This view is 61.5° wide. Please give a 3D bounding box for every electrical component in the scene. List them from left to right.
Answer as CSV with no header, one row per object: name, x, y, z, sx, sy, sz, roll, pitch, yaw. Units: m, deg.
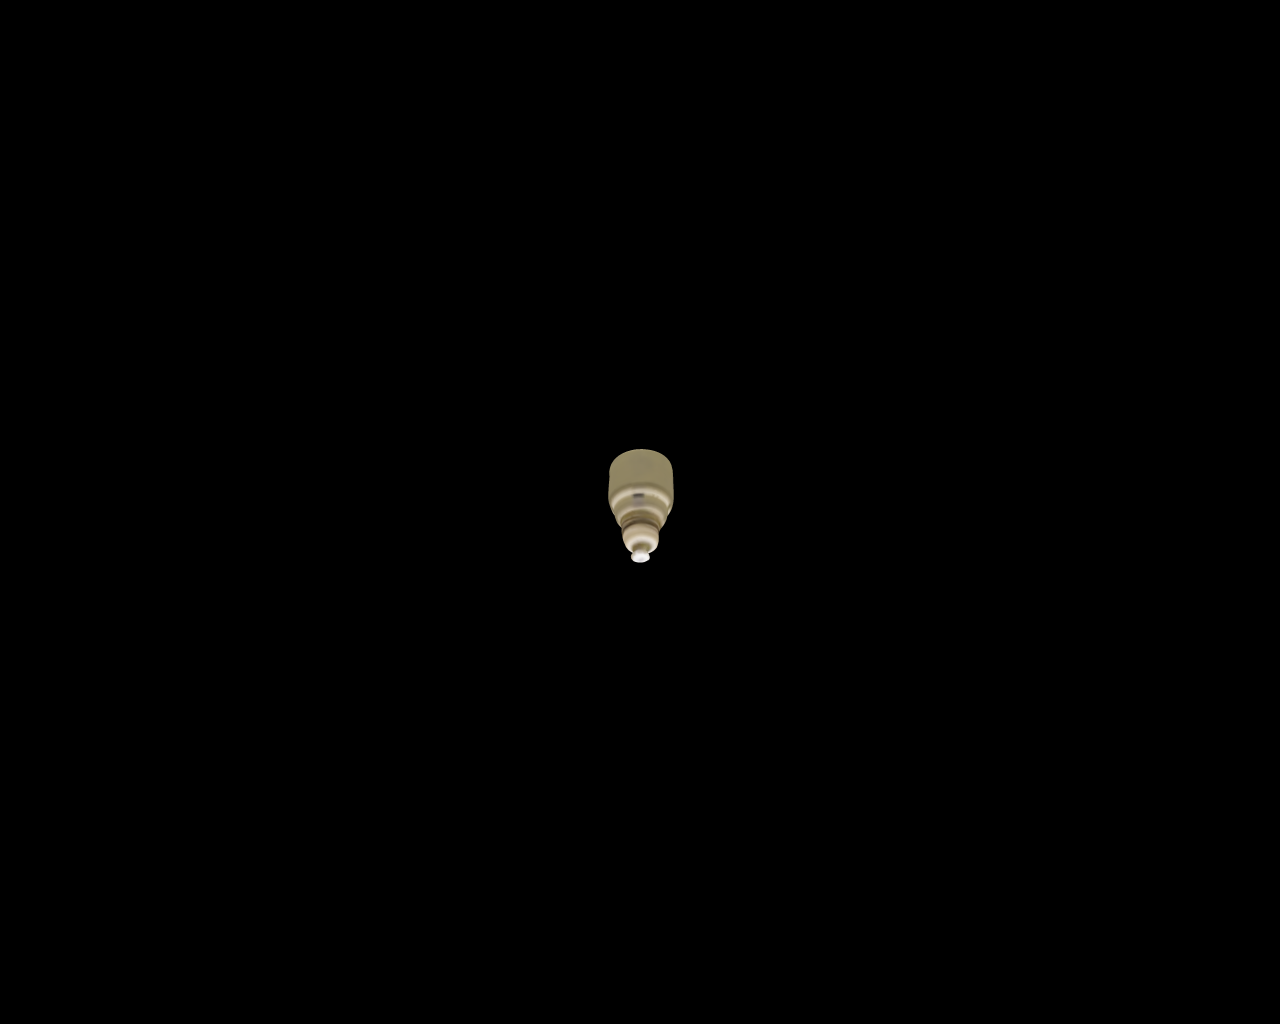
electrical component,0.001,-0.003,0.650,0.040,0.078,0.040,0,-38,0
